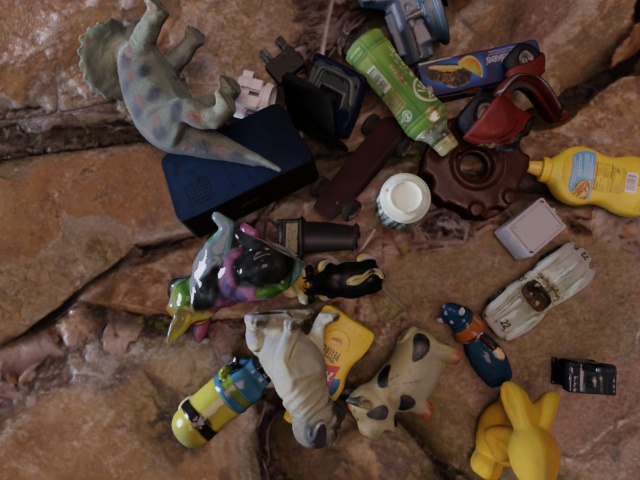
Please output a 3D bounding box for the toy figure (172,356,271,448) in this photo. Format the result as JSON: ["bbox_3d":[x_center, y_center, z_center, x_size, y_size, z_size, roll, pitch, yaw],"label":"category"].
[{"bbox_3d":[-0.153,0.248,0.846,0.180,0.089,0.082,-37,78,1],"label":"toy figure"}]

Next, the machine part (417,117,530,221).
[{"bbox_3d":[0.252,-0.121,0.883,0.179,0.056,0.179,0,84,1],"label":"machine part"}]

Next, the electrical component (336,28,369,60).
[{"bbox_3d":[0.075,-0.314,0.905,0.078,0.045,0.102,-40,86,-1],"label":"electrical component"}]

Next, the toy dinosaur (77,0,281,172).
[{"bbox_3d":[-0.236,-0.217,0.829,0.192,0.131,0.405,-38,75,23],"label":"toy dinosaur"}]

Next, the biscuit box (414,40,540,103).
[{"bbox_3d":[0.260,-0.275,0.890,0.203,0.063,0.059,-13,87,0],"label":"biscuit box"}]

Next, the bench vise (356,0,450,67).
[{"bbox_3d":[0.180,-0.411,0.865,0.241,0.129,0.223,-20,90,10],"label":"bench vise"}]

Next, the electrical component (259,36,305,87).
[{"bbox_3d":[-0.058,-0.298,0.918,0.063,0.021,0.094,-39,85,-2],"label":"electrical component"}]

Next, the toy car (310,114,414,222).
[{"bbox_3d":[0.068,-0.117,0.887,0.089,0.053,0.202,37,88,19],"label":"toy car"}]

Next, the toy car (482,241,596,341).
[{"bbox_3d":[0.353,0.081,0.865,0.202,0.056,0.073,-38,86,-1],"label":"toy car"}]

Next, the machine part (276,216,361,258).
[{"bbox_3d":[-0.002,-0.003,0.889,0.139,0.039,0.084,-3,78,3],"label":"machine part"}]

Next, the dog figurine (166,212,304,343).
[{"bbox_3d":[-0.148,0.081,0.837,0.192,0.108,0.219,33,98,26],"label":"dog figurine"}]

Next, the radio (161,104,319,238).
[{"bbox_3d":[-0.131,-0.114,0.866,0.230,0.073,0.131,-26,68,-2],"label":"radio"}]

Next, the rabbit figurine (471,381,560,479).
[{"bbox_3d":[0.308,0.296,0.793,0.122,0.173,0.162,13,90,6],"label":"rabbit figurine"}]

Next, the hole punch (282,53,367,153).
[{"bbox_3d":[0.008,-0.223,0.862,0.142,0.115,0.092,32,62,21],"label":"hole punch"}]

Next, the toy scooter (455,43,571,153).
[{"bbox_3d":[0.307,-0.200,0.828,0.135,0.075,0.184,41,86,-3],"label":"toy scooter"}]

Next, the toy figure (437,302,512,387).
[{"bbox_3d":[0.247,0.161,0.859,0.064,0.058,0.154,-33,89,21],"label":"toy figure"}]

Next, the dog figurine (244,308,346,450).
[{"bbox_3d":[-0.046,0.203,0.801,0.121,0.172,0.190,-2,91,-33],"label":"dog figurine"}]

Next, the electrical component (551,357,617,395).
[{"bbox_3d":[0.413,0.210,0.823,0.075,0.119,0.047,3,86,-1],"label":"electrical component"}]

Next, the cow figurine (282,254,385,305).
[{"bbox_3d":[0.017,0.067,0.853,0.167,0.098,0.068,-9,92,0],"label":"cow figurine"}]

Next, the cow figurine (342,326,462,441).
[{"bbox_3d":[0.120,0.226,0.846,0.127,0.085,0.195,30,89,-3],"label":"cow figurine"}]
